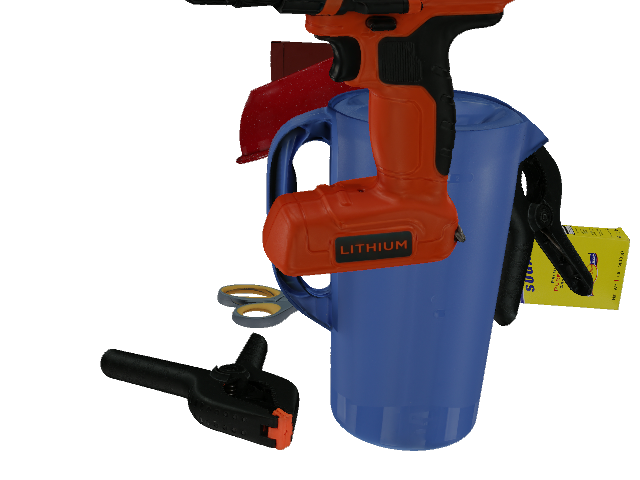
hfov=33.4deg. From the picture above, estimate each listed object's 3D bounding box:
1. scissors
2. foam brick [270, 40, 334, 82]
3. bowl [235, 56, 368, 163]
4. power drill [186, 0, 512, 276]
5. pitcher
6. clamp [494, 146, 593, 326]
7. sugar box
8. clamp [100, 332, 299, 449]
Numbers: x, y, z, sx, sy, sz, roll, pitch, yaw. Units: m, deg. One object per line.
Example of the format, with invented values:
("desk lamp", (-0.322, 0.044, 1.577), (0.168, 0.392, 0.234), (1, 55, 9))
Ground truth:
("scissors", (-0.015, 0.075, 1.192), (0.201, 0.016, 0.096), (5, 23, -2))
("foam brick", (-0.012, -0.190, 1.166), (0.078, 0.051, 0.053), (-1, 12, -16))
("bowl", (-0.009, -0.122, 0.929), (0.162, 0.055, 0.162), (-22, 9, 4))
("power drill", (0.011, -0.074, 0.532), (0.184, 0.188, 0.057), (-4, 33, -13))
("pitcher", (0.055, 0.018, 0.745), (0.149, 0.243, 0.144), (17, 24, 35))
("clamp", (0.176, -0.012, 0.924), (0.120, 0.171, 0.039), (-27, 11, -40))
("sugar box", (0.266, 0.028, 1.257), (0.176, 0.093, 0.048), (2, 20, -1))
("clamp", (-0.073, 0.125, 0.928), (0.164, 0.036, 0.210), (-7, 18, -37))
